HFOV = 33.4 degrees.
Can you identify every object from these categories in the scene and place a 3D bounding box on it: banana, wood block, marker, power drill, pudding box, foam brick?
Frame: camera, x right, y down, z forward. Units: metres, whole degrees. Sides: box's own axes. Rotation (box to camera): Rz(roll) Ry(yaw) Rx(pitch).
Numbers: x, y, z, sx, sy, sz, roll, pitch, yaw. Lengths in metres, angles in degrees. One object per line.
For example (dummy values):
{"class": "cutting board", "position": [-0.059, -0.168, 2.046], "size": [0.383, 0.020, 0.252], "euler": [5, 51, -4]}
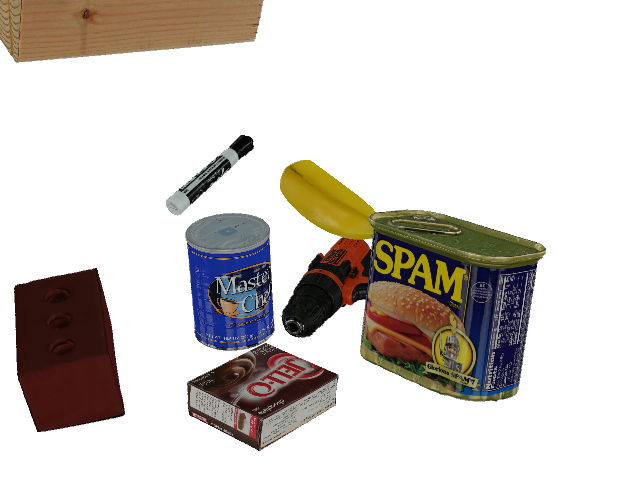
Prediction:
{"class": "banana", "position": [0.001, -0.031, 0.808], "size": [0.069, 0.037, 0.198], "euler": [38, 2, -23]}
{"class": "wood block", "position": [-0.153, -0.209, 0.850], "size": [0.205, 0.091, 0.090], "euler": [-12, 44, -32]}
{"class": "marker", "position": [-0.107, -0.067, 1.058], "size": [0.020, 0.020, 0.121], "euler": [0, 37, 47]}
{"class": "power drill", "position": [0.069, 0.057, 1.132], "size": [0.188, 0.057, 0.184], "euler": [9, 31, 20]}
{"class": "pudding box", "position": [-0.052, 0.140, 0.972], "size": [0.090, 0.039, 0.113], "euler": [18, 28, 34]}
{"class": "foam brick", "position": [-0.149, 0.065, 0.631], "size": [0.053, 0.051, 0.078], "euler": [-12, 41, -9]}

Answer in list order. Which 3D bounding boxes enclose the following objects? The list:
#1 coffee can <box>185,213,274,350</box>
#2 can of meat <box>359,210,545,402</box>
{"class": "coffee can", "position": [-0.111, 0.050, 1.323], "size": [0.103, 0.140, 0.103], "euler": [-1, 26, 1]}
{"class": "can of meat", "position": [0.070, 0.035, 0.599], "size": [0.057, 0.084, 0.102], "euler": [-7, 19, -40]}
